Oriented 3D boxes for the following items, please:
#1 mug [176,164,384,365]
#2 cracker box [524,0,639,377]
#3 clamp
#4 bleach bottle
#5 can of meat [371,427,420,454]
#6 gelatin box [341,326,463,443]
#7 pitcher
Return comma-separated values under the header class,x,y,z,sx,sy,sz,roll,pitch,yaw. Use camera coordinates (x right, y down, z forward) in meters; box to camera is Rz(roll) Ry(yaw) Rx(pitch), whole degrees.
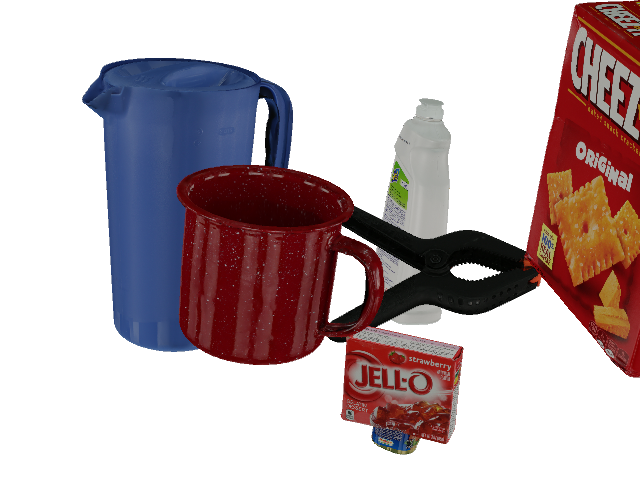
class,x,y,z,sx,sy,sz,roll,pitch,yaw
mug,-0.022,0.016,0.566,0.117,0.081,0.093,15,24,17
cracker box,0.220,-0.037,0.742,0.072,0.214,0.164,-6,33,-16
clamp,0.104,0.037,1.016,0.210,0.164,0.036,6,-40,9
bleach bottle,0.113,-0.036,1.232,0.068,0.251,0.103,-1,22,-23
can of meat,0.097,0.180,1.207,0.057,0.084,0.102,14,24,16
gelatin box,0.062,0.111,0.825,0.089,0.073,0.030,11,22,19
pitcher,-0.115,-0.033,0.930,0.149,0.243,0.145,8,21,11
